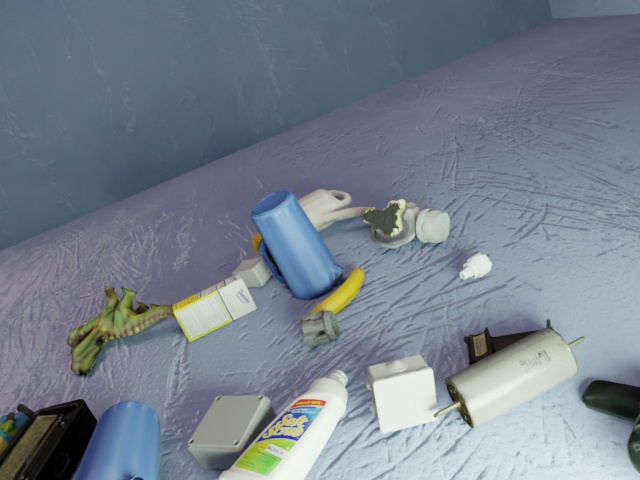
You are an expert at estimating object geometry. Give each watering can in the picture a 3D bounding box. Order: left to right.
[{"bbox_3d":[0.005,-0.075,1.485,0.226,0.102,0.350,-31,24,-16],"label":"watering can"}]

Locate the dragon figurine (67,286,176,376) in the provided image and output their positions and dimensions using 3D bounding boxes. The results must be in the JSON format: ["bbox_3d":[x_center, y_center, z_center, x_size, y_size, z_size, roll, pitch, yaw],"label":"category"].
[{"bbox_3d":[-0.527,0.244,1.319,0.409,0.120,0.247,0,49,45],"label":"dragon figurine"}]

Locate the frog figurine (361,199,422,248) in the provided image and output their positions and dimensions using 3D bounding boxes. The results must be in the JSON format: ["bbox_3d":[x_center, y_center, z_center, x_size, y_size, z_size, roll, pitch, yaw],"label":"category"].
[{"bbox_3d":[0.196,-0.037,1.277,0.136,0.125,0.158,-40,-26,20],"label":"frog figurine"}]
